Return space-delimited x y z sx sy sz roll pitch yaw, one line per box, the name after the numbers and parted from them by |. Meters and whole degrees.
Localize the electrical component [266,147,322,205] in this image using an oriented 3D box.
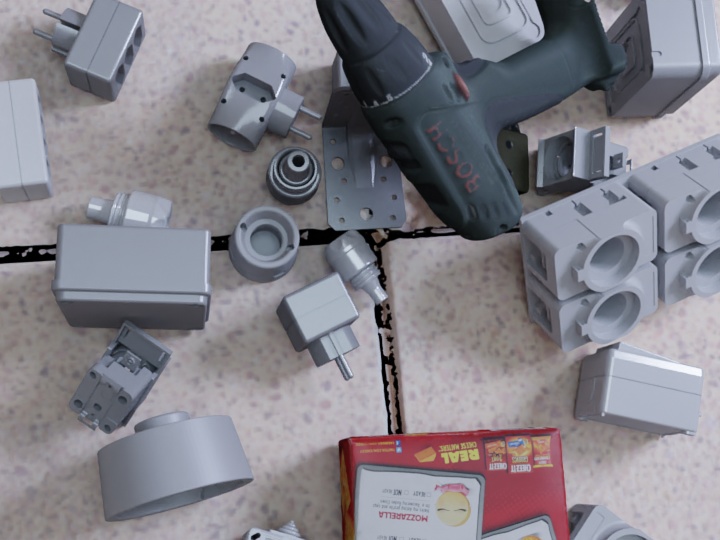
-0.051 -0.077 0.849 0.043 0.062 0.043 2 79 -8 | electrical component

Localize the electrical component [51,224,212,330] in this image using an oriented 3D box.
-0.164 0.007 0.791 0.109 0.108 0.056 2 76 -9 | electrical component

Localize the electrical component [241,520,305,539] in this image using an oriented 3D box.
-0.065 0.232 0.791 0.062 0.061 0.096 19 69 -5 | electrical component

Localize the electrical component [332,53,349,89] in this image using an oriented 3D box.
0.023 -0.156 0.869 0.083 0.075 0.047 1 79 -9 | electrical component

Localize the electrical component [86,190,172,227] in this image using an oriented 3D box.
-0.179 -0.041 0.831 0.062 0.043 0.043 14 77 -5 | electrical component

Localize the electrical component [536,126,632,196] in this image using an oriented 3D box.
0.185 -0.086 0.886 0.064 0.081 0.042 12 77 -30 | electrical component

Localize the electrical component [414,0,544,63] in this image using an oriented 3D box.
0.102 -0.213 0.902 0.078 0.057 0.113 -27 84 -13 | electrical component

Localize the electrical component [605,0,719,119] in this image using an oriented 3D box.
0.247 -0.177 0.890 0.057 0.113 0.078 -2 80 -7 | electrical component

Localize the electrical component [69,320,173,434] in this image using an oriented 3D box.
-0.177 0.083 0.790 0.042 0.063 0.081 34 117 -2 | electrical component

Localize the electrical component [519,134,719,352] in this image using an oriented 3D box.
0.226 -0.019 0.854 0.186 0.105 0.060 -23 39 -13 | electrical component

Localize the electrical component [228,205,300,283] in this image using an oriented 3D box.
-0.074 -0.021 0.842 0.055 0.047 0.055 2 79 -9 | electrical component

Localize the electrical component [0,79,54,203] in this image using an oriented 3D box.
-0.280 -0.096 0.823 0.076 0.047 0.083 -8 81 -12 | electrical component

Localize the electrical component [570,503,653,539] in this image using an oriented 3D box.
0.200 0.226 0.834 0.089 0.055 0.050 38 76 -1 | electrical component

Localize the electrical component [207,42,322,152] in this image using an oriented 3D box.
-0.070 -0.131 0.866 0.079 0.043 0.077 26 76 -4 | electrical component

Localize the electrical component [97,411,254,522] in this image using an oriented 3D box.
-0.136 0.136 0.773 0.108 0.108 0.060 -14 75 -12 | electrical component

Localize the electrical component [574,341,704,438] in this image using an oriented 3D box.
0.229 0.097 0.861 0.096 0.061 0.061 13 77 -7 | electrical component

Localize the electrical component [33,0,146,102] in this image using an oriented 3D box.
-0.219 -0.182 0.850 0.077 0.047 0.065 22 77 -4 | electrical component

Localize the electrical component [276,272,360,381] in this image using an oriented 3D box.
-0.025 0.050 0.826 0.047 0.065 0.076 -26 84 -13 | electrical component

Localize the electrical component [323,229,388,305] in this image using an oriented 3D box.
0.000 0.000 0.857 0.035 0.035 0.061 -36 89 -14 | electrical component
